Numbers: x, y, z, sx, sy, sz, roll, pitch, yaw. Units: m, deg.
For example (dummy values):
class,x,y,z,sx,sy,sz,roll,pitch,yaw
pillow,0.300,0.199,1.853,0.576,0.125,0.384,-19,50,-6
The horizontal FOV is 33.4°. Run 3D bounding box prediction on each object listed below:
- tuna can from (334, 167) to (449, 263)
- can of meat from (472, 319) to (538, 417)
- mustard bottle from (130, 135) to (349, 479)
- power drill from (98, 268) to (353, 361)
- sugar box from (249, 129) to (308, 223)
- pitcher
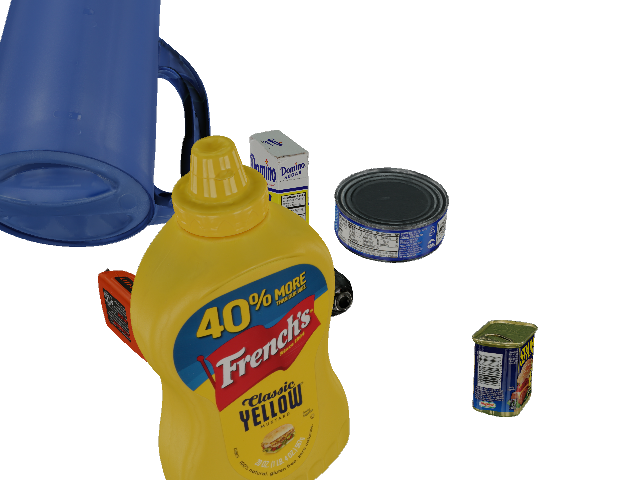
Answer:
class,x,y,z,sx,sy,sz,roll,pitch,yaw
tuna can,0.053,-0.020,0.808,0.086,0.034,0.086,1,34,-1
can of meat,0.203,0.141,1.181,0.058,0.084,0.102,5,10,23
mustard bottle,-0.037,0.038,0.493,0.096,0.192,0.058,-22,38,-22
power drill,-0.087,0.045,0.945,0.187,0.057,0.185,-18,26,-30
sugar box,-0.049,-0.033,1.259,0.048,0.176,0.093,-13,26,-21
pitcher,-0.172,-0.124,0.805,0.145,0.243,0.149,-11,-31,20
